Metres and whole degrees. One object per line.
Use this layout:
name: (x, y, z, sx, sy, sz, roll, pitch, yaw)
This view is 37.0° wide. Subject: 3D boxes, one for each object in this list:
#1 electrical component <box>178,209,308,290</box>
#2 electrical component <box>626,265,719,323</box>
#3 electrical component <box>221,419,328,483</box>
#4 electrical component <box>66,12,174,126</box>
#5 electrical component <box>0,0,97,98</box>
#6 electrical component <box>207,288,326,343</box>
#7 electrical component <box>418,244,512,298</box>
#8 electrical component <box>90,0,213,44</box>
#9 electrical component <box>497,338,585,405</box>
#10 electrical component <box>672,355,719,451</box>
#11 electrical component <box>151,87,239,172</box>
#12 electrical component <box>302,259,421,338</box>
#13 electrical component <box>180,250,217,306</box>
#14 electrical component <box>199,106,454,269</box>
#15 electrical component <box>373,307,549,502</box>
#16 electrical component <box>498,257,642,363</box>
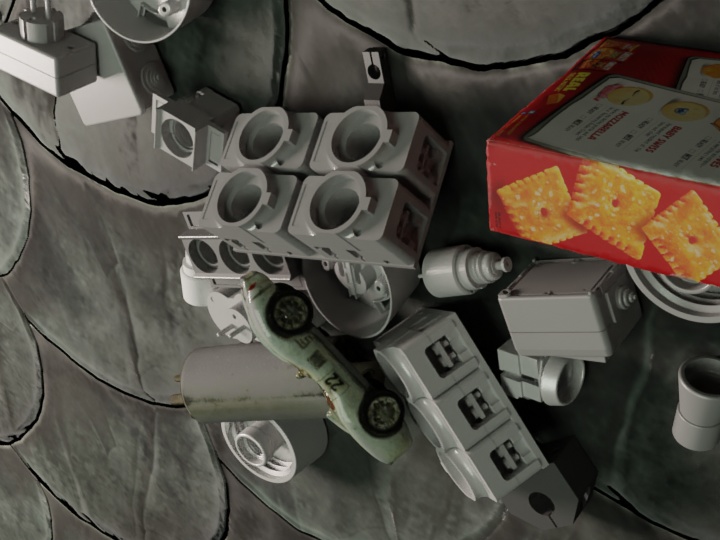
electrical component: (-0.095, -0.025, 0.971, 0.121, 0.063, 0.078, 1, 119, 39)
electrical component: (0.227, -0.016, 0.710, 0.108, 0.060, 0.108, 22, 131, 27)
electrical component: (-0.094, 0.169, 1.108, 0.108, 0.060, 0.108, 21, 130, 28)
electrical component: (-0.225, -0.185, 0.977, 0.100, 0.048, 0.099, -3, 116, 41)
electrical component: (-0.276, -0.204, 0.934, 0.083, 0.047, 0.075, 26, 130, 24)
electrical component: (-0.100, 0.044, 1.002, 0.138, 0.074, 0.052, 1, 118, 49)
electrical component: (0.085, 0.000, 0.854, 0.078, 0.040, 0.040, -8, 113, 43)
electrical component: (-0.169, -0.241, 0.880, 0.099, 0.064, 0.099, 21, 130, 27)
electrical component: (0.145, 0.080, 0.858, 0.055, 0.048, 0.066, 17, 129, 41)
electrical component: (0.251, 0.101, 0.787, 0.044, 0.044, 0.065, 23, 136, 27)
electrical component: (-0.141, -0.126, 0.938, 0.081, 0.064, 0.042, 31, 136, 19)
electrical component: (0.000, 0.000, 0.904, 0.099, 0.064, 0.099, 31, 146, 24)
electrical component: (-0.157, -0.001, 1.056, 0.040, 0.040, 0.078, 21, 130, 28)
electrical component: (-0.033, -0.068, 0.846, 0.186, 0.105, 0.060, 6, 161, 37)
electrical component: (0.078, 0.112, 0.896, 0.150, 0.062, 0.089, 58, 168, -8)
electrical component: (0.162, 0.029, 0.795, 0.096, 0.062, 0.061, -3, 116, 41)
